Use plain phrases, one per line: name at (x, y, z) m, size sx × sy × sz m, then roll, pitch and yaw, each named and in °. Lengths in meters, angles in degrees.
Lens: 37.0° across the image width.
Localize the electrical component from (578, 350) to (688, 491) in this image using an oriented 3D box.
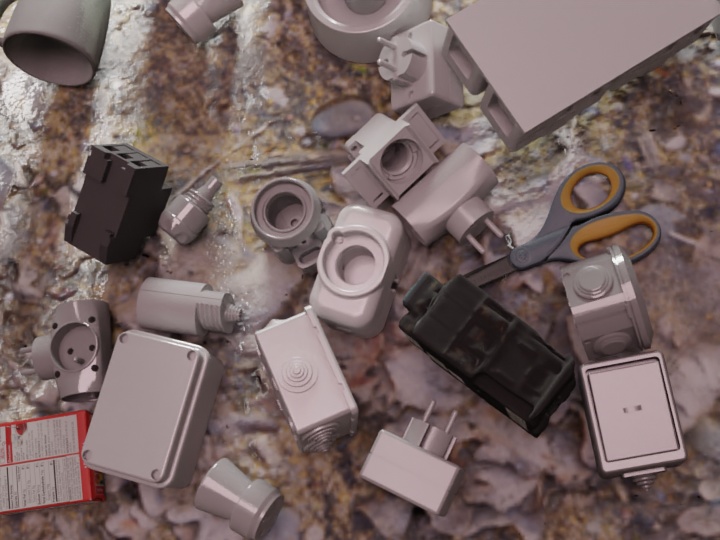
electrical component at (0.197, 0.111, 0.777) m, size 0.062 × 0.061 × 0.096 m, roll -12°, pitch 74°, yaw 8°

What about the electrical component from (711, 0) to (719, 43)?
electrical component at (0.300, -0.231, 0.818) m, size 0.057 × 0.113 × 0.078 m, roll -14°, pitch 73°, yaw 4°

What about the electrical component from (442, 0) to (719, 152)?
electrical component at (0.170, -0.186, 0.841) m, size 0.186 × 0.060 × 0.105 m, roll -32°, pitch 81°, yaw -9°

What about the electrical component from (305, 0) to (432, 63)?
electrical component at (0.004, -0.236, 0.906) m, size 0.108 × 0.060 × 0.108 m, roll -3°, pitch 75°, yaw 11°

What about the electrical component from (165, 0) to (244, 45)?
electrical component at (-0.136, -0.230, 0.940) m, size 0.055 × 0.045 × 0.045 m, roll -42°, pitch 72°, yaw -1°

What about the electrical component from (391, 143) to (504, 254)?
electrical component at (0.079, -0.047, 0.850) m, size 0.077 × 0.044 × 0.079 m, roll -42°, pitch 72°, yaw -1°

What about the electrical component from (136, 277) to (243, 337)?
electrical component at (-0.135, 0.032, 0.873) m, size 0.081 × 0.043 × 0.043 m, roll 7°, pitch 77°, yaw 13°

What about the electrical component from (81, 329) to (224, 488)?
electrical component at (-0.164, 0.110, 0.851) m, size 0.078 × 0.057 × 0.113 m, roll 13°, pitch 79°, yaw 14°

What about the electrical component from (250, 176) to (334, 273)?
electrical component at (-0.056, -0.041, 0.869) m, size 0.058 × 0.057 × 0.078 m, roll -28°, pitch 72°, yaw 3°

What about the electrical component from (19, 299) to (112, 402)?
electrical component at (-0.243, 0.069, 0.884) m, size 0.079 × 0.044 × 0.077 m, roll -10°, pitch 74°, yaw 9°

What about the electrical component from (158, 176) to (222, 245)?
electrical component at (-0.139, -0.052, 0.900) m, size 0.035 × 0.035 × 0.061 m, roll 37°, pitch 82°, yaw 17°

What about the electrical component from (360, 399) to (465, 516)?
electrical component at (0.048, 0.136, 0.808) m, size 0.066 × 0.047 × 0.076 m, roll 24°, pitch 81°, yaw 16°

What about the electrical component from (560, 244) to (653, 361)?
electrical component at (0.182, 0.025, 0.794) m, size 0.051 × 0.080 × 0.080 m, roll -18°, pitch 73°, yaw 12°

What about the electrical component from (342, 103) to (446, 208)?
electrical component at (0.023, -0.094, 0.862) m, size 0.081 × 0.042 × 0.064 m, roll -43°, pitch 29°, yaw -3°

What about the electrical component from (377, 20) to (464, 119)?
electrical component at (0.041, -0.165, 0.865) m, size 0.047 × 0.077 × 0.065 m, roll -14°, pitch 70°, yaw 44°

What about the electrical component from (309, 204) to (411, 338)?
electrical component at (0.000, 0.000, 0.846) m, size 0.054 × 0.059 × 0.095 m, roll 16°, pitch 80°, yaw 15°

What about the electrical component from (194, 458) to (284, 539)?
electrical component at (-0.092, 0.177, 0.827) m, size 0.055 × 0.045 × 0.045 m, roll 27°, pitch 82°, yaw 16°

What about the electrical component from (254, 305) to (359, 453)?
electrical component at (-0.041, 0.086, 0.813) m, size 0.048 × 0.099 × 0.099 m, roll -22°, pitch 72°, yaw -9°
